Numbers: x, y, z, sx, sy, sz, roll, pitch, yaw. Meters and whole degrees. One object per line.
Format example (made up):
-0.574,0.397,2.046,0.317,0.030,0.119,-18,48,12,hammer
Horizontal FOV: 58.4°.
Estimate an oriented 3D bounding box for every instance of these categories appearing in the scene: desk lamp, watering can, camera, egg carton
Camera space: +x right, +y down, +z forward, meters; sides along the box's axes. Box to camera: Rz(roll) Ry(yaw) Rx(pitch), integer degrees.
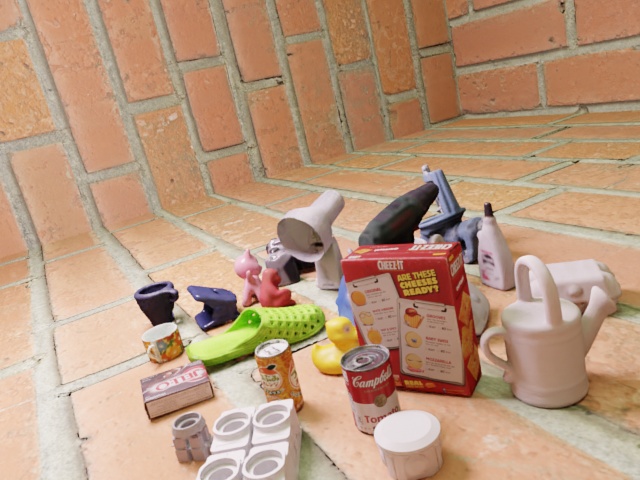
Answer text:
0.012,0.005,1.304,0.117,0.214,0.204,-1,20,37,desk lamp
0.299,0.109,0.758,0.173,0.194,0.100,-20,17,-22,watering can
-0.064,0.040,1.449,0.136,0.101,0.143,-12,16,4,camera
0.425,0.083,0.975,0.150,0.069,0.107,-8,17,16,egg carton

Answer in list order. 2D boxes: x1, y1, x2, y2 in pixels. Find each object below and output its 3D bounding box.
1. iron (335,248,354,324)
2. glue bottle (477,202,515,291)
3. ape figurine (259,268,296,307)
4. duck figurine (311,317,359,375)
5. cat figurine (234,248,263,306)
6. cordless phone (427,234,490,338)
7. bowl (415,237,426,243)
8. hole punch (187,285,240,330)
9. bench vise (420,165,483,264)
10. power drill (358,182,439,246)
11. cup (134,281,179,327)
0.106,0.104,1.023,0.119,0.141,0.257,-18,17,-15,iron
0.334,0.009,1.109,0.037,0.173,0.078,-20,18,-23,glue bottle
-0.103,0.106,1.269,0.076,0.092,0.077,-17,17,-15,ape figurine
0.032,0.171,0.955,0.104,0.086,0.077,-9,17,13,duck figurine
-0.168,0.081,1.360,0.067,0.118,0.127,-15,16,-5,cat figurine
0.227,0.067,0.974,0.094,0.185,0.148,-6,18,24,cordless phone
0.162,0.054,1.270,0.167,0.075,0.167,-12,16,4,bowl
-0.237,0.135,1.278,0.101,0.091,0.108,-19,17,-20,hole punch
0.305,-0.067,1.305,0.206,0.220,0.122,0,21,39,bench vise
0.178,0.010,1.164,0.230,0.208,0.075,-26,20,-37,power drill
-0.358,0.152,1.311,0.117,0.095,0.092,-3,19,30,cup
